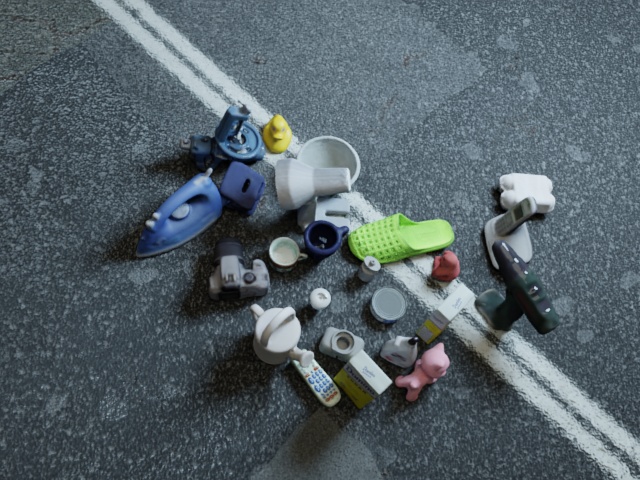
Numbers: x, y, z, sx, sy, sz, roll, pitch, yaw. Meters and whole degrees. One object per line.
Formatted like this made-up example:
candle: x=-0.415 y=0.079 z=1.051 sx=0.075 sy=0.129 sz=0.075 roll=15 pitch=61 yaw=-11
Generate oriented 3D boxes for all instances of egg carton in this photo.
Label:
egg carton: x=0.557 y=-0.124 z=1.547 sx=0.150 sy=0.069 sz=0.107 roll=3 pitch=65 yaw=-7

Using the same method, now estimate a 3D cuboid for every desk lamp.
desk lamp: x=-0.012 y=-0.109 z=1.378 sx=0.203 sy=0.213 sz=0.118 roll=3 pitch=65 yaw=-7

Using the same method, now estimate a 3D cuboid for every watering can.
watering can: x=-0.085 y=0.203 z=1.237 sx=0.173 sy=0.194 sz=0.101 roll=23 pitch=65 yaw=3

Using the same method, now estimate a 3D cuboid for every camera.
camera: x=-0.194 y=0.061 z=1.337 sx=0.143 sy=0.101 sz=0.137 roll=-5 pitch=67 yaw=-10

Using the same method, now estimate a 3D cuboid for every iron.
iron: x=-0.338 y=-0.067 z=1.351 sx=0.118 sy=0.141 sz=0.259 roll=42 pitch=67 yaw=11

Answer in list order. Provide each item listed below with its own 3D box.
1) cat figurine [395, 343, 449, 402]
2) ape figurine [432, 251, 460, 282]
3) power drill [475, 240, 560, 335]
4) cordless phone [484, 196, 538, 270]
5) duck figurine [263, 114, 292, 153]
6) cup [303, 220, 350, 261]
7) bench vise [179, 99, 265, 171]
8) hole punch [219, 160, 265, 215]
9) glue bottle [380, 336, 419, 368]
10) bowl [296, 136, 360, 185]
cat figurine: x=0.239 y=0.295 z=1.285 sx=0.128 sy=0.118 sz=0.067 roll=-38 pitch=76 yaw=-21
ape figurine: x=0.315 y=0.061 z=1.416 sx=0.078 sy=0.092 sz=0.076 roll=-34 pitch=74 yaw=-20
power drill: x=0.446 y=0.129 z=1.340 sx=0.076 sy=0.208 sz=0.229 roll=-31 pitch=73 yaw=-19
cordless phone: x=0.490 y=-0.015 z=1.424 sx=0.094 sy=0.185 sz=0.147 roll=-5 pitch=67 yaw=-10
duck figurine: x=-0.111 y=-0.295 z=1.518 sx=0.077 sy=0.086 sz=0.104 roll=2 pitch=66 yaw=-7
cup: x=0.013 y=0.005 z=1.396 sx=0.118 sy=0.095 sz=0.091 roll=-22 pitch=71 yaw=-17
bench vise: x=-0.234 y=-0.247 z=1.404 sx=0.208 sy=0.220 sz=0.121 roll=-24 pitch=71 yaw=-17
hole punch: x=-0.192 y=-0.132 z=1.430 sx=0.101 sy=0.091 sz=0.109 roll=19 pitch=65 yaw=1
glue bottle: x=0.188 y=0.241 z=1.271 sx=0.078 sy=0.173 sz=0.037 roll=22 pitch=65 yaw=3
bowl: x=0.018 y=-0.183 z=1.492 sx=0.167 sy=0.075 sz=0.167 roll=3 pitch=65 yaw=-7
